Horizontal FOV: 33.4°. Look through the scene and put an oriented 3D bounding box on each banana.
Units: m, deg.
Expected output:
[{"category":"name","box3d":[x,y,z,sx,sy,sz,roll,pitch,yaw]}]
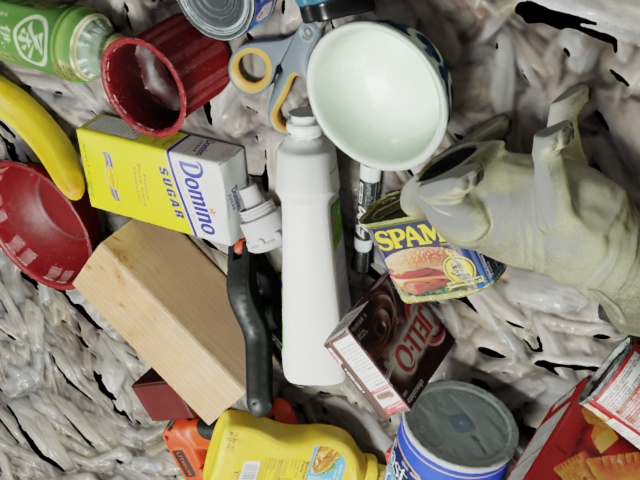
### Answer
[{"category":"banana","box3d":[-0.303,-0.115,1.102,0.198,0.069,0.037,42,124,6]}]

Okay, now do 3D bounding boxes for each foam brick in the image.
[{"category":"foam brick","box3d":[-0.163,0.168,1.211,0.078,0.052,0.051,-13,112,43]}]

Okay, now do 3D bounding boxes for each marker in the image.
[{"category":"marker","box3d":[0.041,-0.019,0.947,0.020,0.020,0.121,23,132,23]}]

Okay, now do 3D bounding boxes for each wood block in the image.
[{"category":"wood block","box3d":[-0.144,0.077,1.104,0.206,0.090,0.090,45,136,1]}]

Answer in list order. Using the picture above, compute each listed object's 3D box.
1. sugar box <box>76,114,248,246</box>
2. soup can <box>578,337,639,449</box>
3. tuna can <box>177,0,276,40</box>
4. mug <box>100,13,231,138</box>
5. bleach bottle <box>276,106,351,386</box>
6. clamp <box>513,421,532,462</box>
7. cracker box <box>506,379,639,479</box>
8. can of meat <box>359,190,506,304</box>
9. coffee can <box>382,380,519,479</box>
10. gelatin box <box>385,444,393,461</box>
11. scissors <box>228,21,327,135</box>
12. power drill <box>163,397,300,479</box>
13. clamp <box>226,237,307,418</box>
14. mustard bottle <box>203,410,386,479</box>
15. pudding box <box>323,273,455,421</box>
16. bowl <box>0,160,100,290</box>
[{"category":"sugar box","box3d":[-0.153,-0.060,1.045,0.176,0.048,0.093,16,128,29]},{"category":"soup can","box3d":[0.268,0.135,0.850,0.102,0.068,0.069,37,135,9]},{"category":"tuna can","box3d":[-0.080,-0.211,0.890,0.086,0.033,0.086,20,130,25]},{"category":"mug","box3d":[-0.136,-0.142,0.947,0.093,0.081,0.117,41,136,5]},{"category":"bleach bottle","box3d":[-0.006,0.001,0.954,0.068,0.102,0.251,0,116,6]},{"category":"clamp","box3d":[0.235,0.262,0.988,0.210,0.036,0.165,26,132,24]},{"category":"cracker box","box3d":[0.224,0.236,0.850,0.164,0.213,0.072,39,137,8]},{"category":"can of meat","box3d":[0.096,0.002,0.895,0.102,0.057,0.084,-10,116,41]},{"category":"coffee can","box3d":[0.111,0.211,0.962,0.103,0.102,0.140,27,130,19]},{"category":"gelatin box","box3d":[0.109,0.248,1.079,0.073,0.030,0.089,8,123,31]},{"category":"scissors","box3d":[-0.025,-0.176,0.885,0.096,0.016,0.202,29,134,15]},{"category":"power drill","box3d":[-0.076,0.254,1.206,0.188,0.057,0.184,-3,119,36]},{"category":"clamp","box3d":[-0.058,0.084,1.027,0.039,0.120,0.171,-17,100,17]},{"category":"mustard bottle","box3d":[-0.017,0.230,1.092,0.191,0.058,0.096,11,115,-15]},{"category":"pudding box","box3d":[0.063,0.090,0.941,0.039,0.113,0.090,-33,98,41]},{"category":"bowl","box3d":[-0.295,-0.026,1.169,0.162,0.055,0.162,20,130,25]}]
